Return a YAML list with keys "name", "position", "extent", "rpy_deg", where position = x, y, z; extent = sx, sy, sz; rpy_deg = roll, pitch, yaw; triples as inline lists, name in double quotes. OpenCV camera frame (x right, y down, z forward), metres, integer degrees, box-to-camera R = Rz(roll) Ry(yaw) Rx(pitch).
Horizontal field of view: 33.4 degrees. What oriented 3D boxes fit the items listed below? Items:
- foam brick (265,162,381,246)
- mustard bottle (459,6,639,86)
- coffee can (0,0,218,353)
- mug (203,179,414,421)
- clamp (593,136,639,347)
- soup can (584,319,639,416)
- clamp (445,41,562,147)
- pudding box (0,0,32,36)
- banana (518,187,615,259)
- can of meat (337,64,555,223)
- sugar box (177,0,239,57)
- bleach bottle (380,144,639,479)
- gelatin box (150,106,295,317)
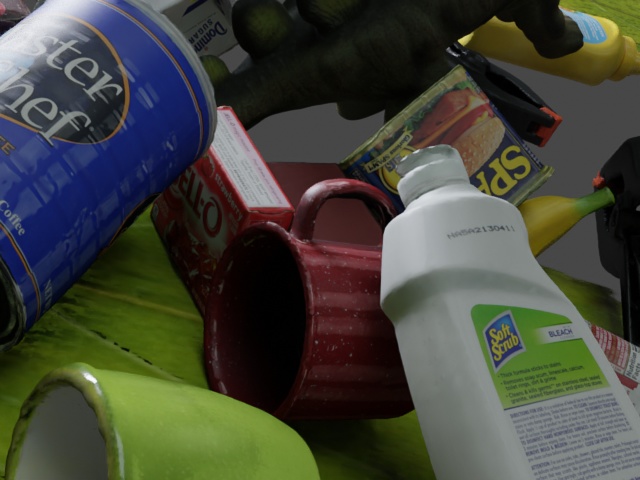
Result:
- name: "foam brick"
  position: [-0.004, 0.001, 0.572]
  extent: [0.051, 0.053, 0.078]
  rpy_deg: [0, 42, -32]
- name: "mustard bottle"
  position: [0.203, -0.177, 0.935]
  extent: [0.191, 0.058, 0.096]
  rpy_deg: [12, 30, -18]
- name: "coffee can"
  position: [-0.125, -0.035, 0.468]
  extent: [0.103, 0.103, 0.140]
  rpy_deg: [31, 51, 9]
- name: "mug"
  position: [0.006, 0.030, 0.489]
  extent: [0.081, 0.117, 0.093]
  rpy_deg: [6, 7, -34]
- name: "clamp"
  position: [0.200, -0.001, 0.665]
  extent: [0.036, 0.164, 0.210]
  rpy_deg: [9, 11, 1]
- name: "soup can"
  position: [0.145, 0.084, 0.538]
  extent: [0.102, 0.069, 0.068]
  rpy_deg: [28, 34, 3]
- name: "clamp"
  position: [0.104, -0.128, 0.825]
  extent: [0.171, 0.039, 0.120]
  rpy_deg: [38, 36, 19]
- name: "pudding box"
  position: [-0.196, -0.111, 0.570]
  extent: [0.039, 0.090, 0.114]
  rpy_deg: [-2, 42, -36]
- name: "banana"
  position: [0.106, 0.015, 0.614]
  extent: [0.037, 0.070, 0.197]
  rpy_deg: [57, 42, -9]
- name: "can of meat"
  position: [0.070, -0.039, 0.617]
  extent: [0.102, 0.057, 0.084]
  rpy_deg: [-40, 92, -21]
- name: "sugar box"
  position: [-0.119, -0.203, 0.697]
  extent: [0.176, 0.048, 0.093]
  rpy_deg: [47, 16, -40]
- name: "bleach bottle"
  position: [0.090, 0.076, 0.435]
  extent: [0.102, 0.068, 0.251]
  rpy_deg: [-4, 66, -35]
- name: "gelatin box"
  position: [-0.053, -0.015, 0.544]
  extent: [0.030, 0.073, 0.089]
  rpy_deg: [-2, 43, -33]
